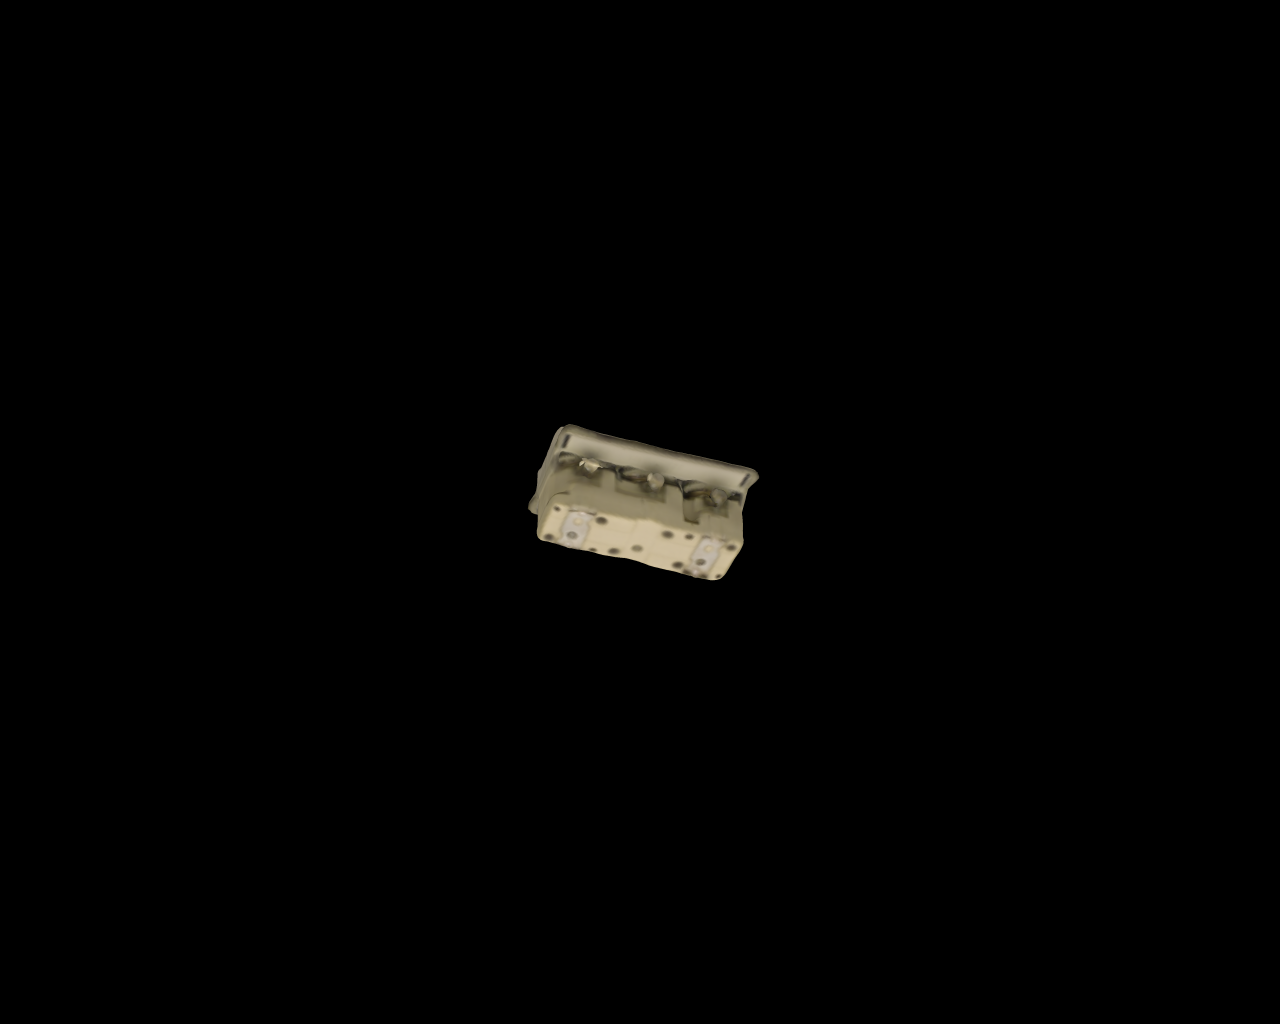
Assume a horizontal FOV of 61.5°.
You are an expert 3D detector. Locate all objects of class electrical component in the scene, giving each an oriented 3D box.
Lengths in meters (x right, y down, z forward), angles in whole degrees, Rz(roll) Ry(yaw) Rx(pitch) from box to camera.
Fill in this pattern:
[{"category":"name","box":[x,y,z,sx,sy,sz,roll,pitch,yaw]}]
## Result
[{"category":"electrical component","box":[0.001,-0.003,0.650,0.121,0.063,0.078,14,-43,-15]}]
